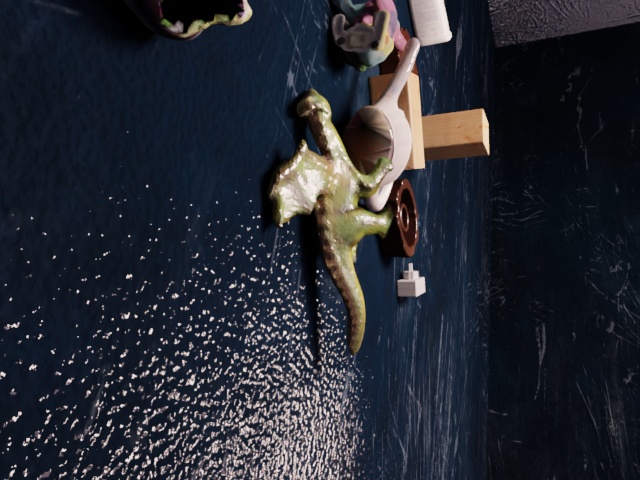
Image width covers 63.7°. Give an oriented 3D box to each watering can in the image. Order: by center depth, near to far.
[{"bbox_3d":[0.121,-0.218,0.980,0.226,0.104,0.344,-23,124,-64],"label":"watering can"}]

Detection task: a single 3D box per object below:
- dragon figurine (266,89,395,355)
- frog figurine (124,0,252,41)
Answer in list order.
[{"bbox_3d":[0.002,-0.040,0.787,0.241,0.121,0.416,18,68,-45],"label":"dragon figurine"},{"bbox_3d":[-0.145,-0.277,0.498,0.136,0.121,0.162,18,36,-54],"label":"frog figurine"}]
